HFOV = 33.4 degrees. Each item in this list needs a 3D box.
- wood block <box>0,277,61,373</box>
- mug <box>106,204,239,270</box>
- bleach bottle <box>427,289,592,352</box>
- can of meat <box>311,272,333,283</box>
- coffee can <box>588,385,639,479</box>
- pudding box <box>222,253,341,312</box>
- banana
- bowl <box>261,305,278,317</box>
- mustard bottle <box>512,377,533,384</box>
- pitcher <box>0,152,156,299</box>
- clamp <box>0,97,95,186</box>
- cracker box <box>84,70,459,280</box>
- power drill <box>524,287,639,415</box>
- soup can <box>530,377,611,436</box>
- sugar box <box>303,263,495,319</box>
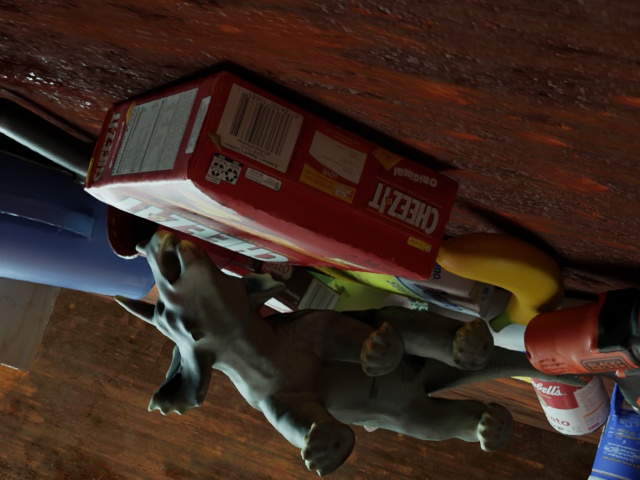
[{"bbox_3d":[-0.311,0.024,1.113,0.090,0.206,0.091,21,171,-16],"label":"wood block"},{"bbox_3d":[-0.112,-0.028,0.840,0.081,0.093,0.117,19,-157,-39],"label":"mug"},{"bbox_3d":[0.205,0.079,0.915,0.102,0.068,0.251,24,167,-29],"label":"bleach bottle"},{"bbox_3d":[-0.024,0.035,1.103,0.084,0.057,0.102,9,167,34],"label":"can of meat"},{"bbox_3d":[0.344,0.197,1.094,0.103,0.140,0.103,17,171,3],"label":"coffee can"},{"bbox_3d":[-0.049,0.029,0.905,0.090,0.039,0.113,22,168,39],"label":"pudding box"},{"bbox_3d":[0.139,0.031,0.768,0.037,0.070,0.197,64,-171,28],"label":"banana"},{"bbox_3d":[-0.059,0.061,1.243,0.162,0.055,0.162,29,-175,-3],"label":"bowl"},{"bbox_3d":[0.202,0.127,1.208,0.096,0.058,0.192,15,173,-29],"label":"mustard bottle"},{"bbox_3d":[-0.265,-0.021,0.995,0.242,0.145,0.149,15,-143,-20],"label":"pitcher"},{"bbox_3d":[-0.201,-0.064,0.914,0.209,0.036,0.165,25,172,-28],"label":"clamp"},{"bbox_3d":[-0.041,-0.033,0.682,0.164,0.072,0.214,22,171,-26],"label":"cracker box"},{"bbox_3d":[0.266,0.096,0.759,0.185,0.057,0.187,-12,137,46],"label":"power drill"},{"bbox_3d":[0.249,0.142,1.071,0.069,0.068,0.102,11,145,37],"label":"soup can"},{"bbox_3d":[0.052,0.016,0.876,0.176,0.048,0.093,17,170,19],"label":"sugar box"}]
